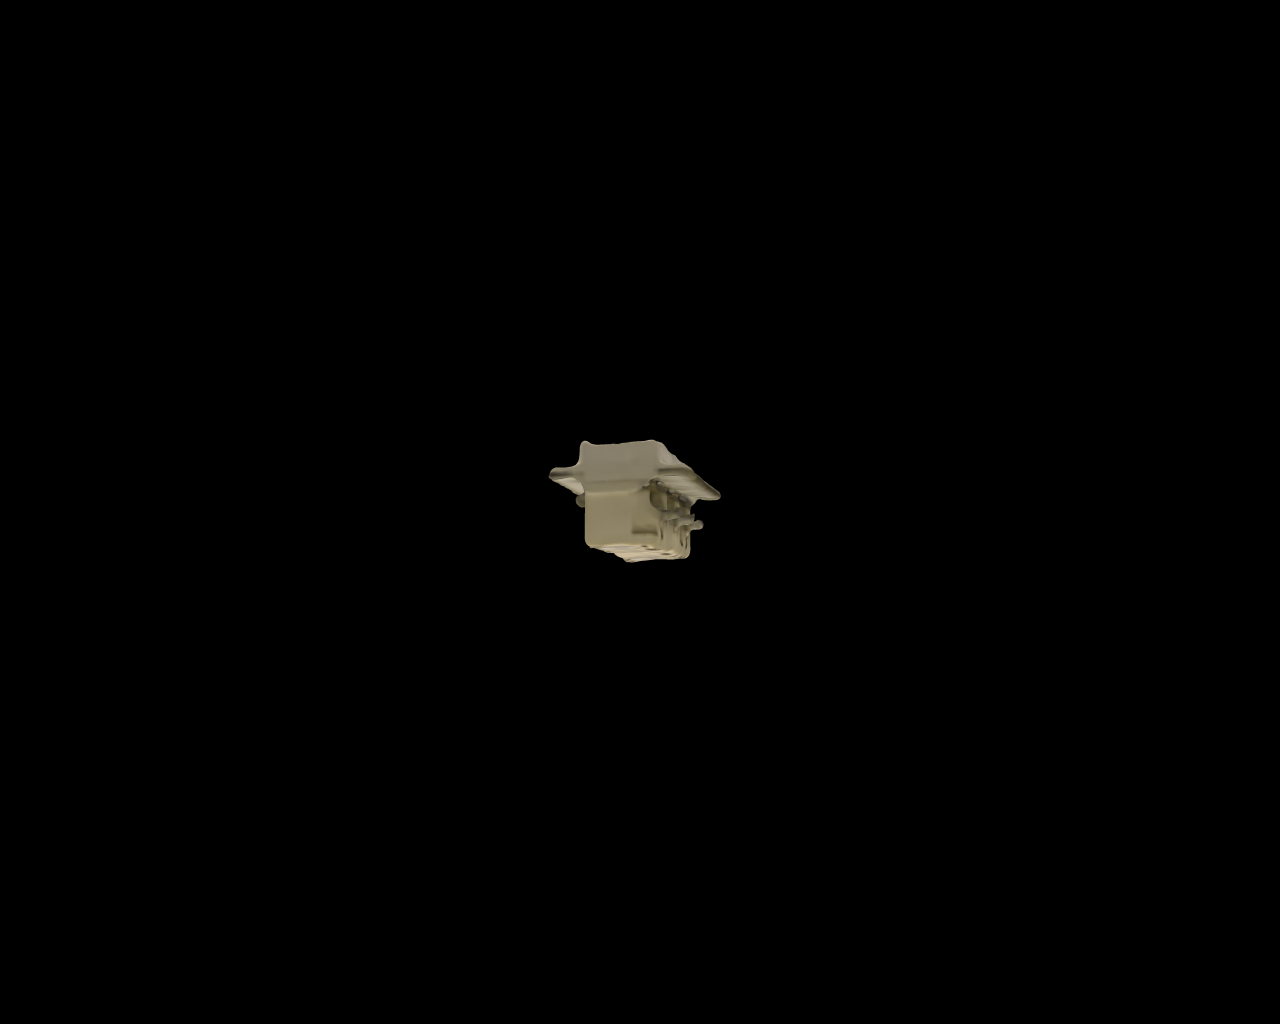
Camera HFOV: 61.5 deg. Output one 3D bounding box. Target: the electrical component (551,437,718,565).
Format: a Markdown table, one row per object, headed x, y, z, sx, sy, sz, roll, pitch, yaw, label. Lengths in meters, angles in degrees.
| x | y | z | sx | sy | sz | roll | pitch | yaw | label |
| --- | --- | --- | --- | --- | --- | --- | --- | --- | --- |
| 0.001 | -0.003 | 0.650 | 0.079 | 0.063 | 0.121 | -1 | -7 | 11 | electrical component |
